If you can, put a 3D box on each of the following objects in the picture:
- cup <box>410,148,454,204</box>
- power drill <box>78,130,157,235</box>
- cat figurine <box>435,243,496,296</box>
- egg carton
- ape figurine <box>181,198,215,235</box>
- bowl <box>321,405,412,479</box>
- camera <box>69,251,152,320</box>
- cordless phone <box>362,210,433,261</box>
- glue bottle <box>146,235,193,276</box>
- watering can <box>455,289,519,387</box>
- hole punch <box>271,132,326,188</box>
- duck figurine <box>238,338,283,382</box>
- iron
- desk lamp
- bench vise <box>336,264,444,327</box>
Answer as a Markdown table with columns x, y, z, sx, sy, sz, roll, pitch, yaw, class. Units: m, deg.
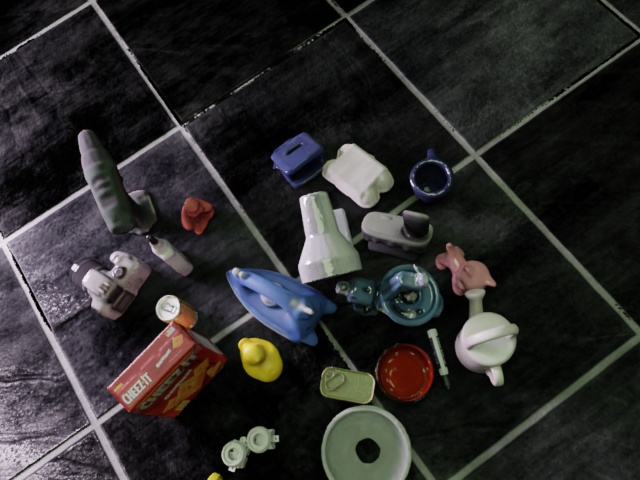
| x | y | z | sx | sy | sz | roll | pitch | yaw | class |
| --- | --- | --- | --- | --- | --- | --- | --- | --- | --- |
| 0.237 | -0.128 | 1.229 | 0.091 | 0.095 | 0.118 | 0 | 71 | 7 | cup |
| -0.438 | -0.103 | 1.243 | 0.075 | 0.208 | 0.229 | -25 | 70 | -2 | power drill |
| 0.290 | 0.059 | 1.145 | 0.067 | 0.118 | 0.127 | -32 | 70 | -4 | cat figurine |
| 0.085 | -0.142 | 1.266 | 0.150 | 0.069 | 0.107 | 39 | 80 | 18 | egg carton |
| -0.277 | -0.064 | 1.272 | 0.078 | 0.092 | 0.076 | -21 | 70 | 0 | ape figurine |
| 0.088 | 0.399 | 1.075 | 0.167 | 0.075 | 0.167 | -2 | 71 | 6 | bowl |
| -0.467 | 0.078 | 1.241 | 0.136 | 0.101 | 0.143 | 29 | 77 | 16 | camera |
| 0.156 | -0.034 | 1.158 | 0.147 | 0.185 | 0.094 | 10 | 73 | 11 | cordless phone |
| -0.324 | 0.023 | 1.204 | 0.078 | 0.173 | 0.037 | 38 | 80 | 18 | glue bottle |
| 0.306 | 0.179 | 1.061 | 0.101 | 0.194 | 0.172 | -33 | 70 | -5 | watering can |
| -0.051 | -0.187 | 1.287 | 0.109 | 0.091 | 0.101 | -37 | 71 | -6 | hole punch |
| -0.124 | 0.237 | 1.151 | 0.077 | 0.086 | 0.104 | -44 | 72 | -9 | duck figurine |
| -0.102 | 0.109 | 1.164 | 0.257 | 0.141 | 0.119 | 26 | 76 | 15 | iron |
| 0.011 | 0.004 | 1.148 | 0.118 | 0.214 | 0.203 | -14 | 70 | 2 | desk lamp |
| 0.135 | 0.108 | 1.093 | 0.207 | 0.220 | 0.121 | -11 | 70 | 3 | bench vise |
